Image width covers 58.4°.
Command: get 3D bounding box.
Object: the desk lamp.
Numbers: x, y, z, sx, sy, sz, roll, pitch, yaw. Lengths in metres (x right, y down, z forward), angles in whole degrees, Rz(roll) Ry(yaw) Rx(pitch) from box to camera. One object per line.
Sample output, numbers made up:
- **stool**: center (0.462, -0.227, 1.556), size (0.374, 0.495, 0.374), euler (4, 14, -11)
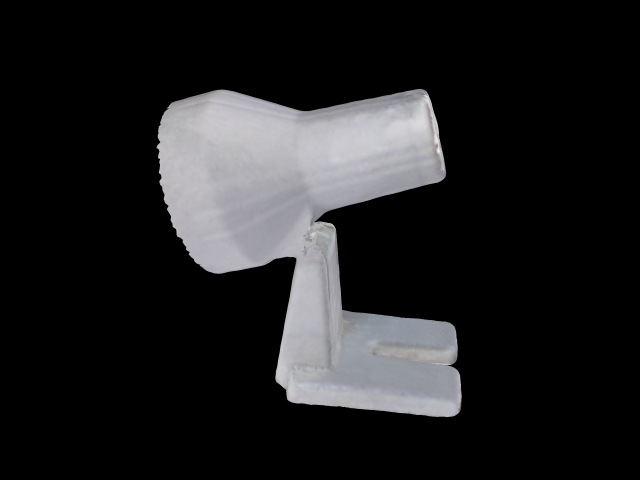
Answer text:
- **desk lamp**: center (0.004, 0.001, 0.400), size (0.203, 0.214, 0.118), euler (4, 28, 7)
